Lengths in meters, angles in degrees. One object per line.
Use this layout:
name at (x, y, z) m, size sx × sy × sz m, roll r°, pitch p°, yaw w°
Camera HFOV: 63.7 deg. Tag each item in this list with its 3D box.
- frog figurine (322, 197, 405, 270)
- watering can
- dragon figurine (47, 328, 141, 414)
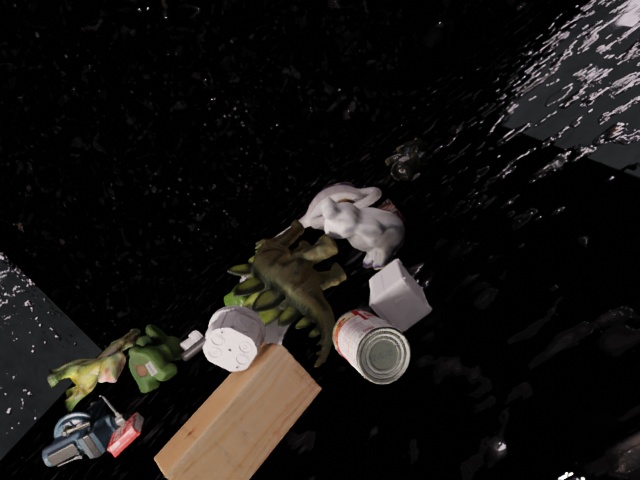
frog figurine at (0.077, -0.030, 0.956) m, size 0.122 × 0.158 × 0.139 m, roll -39°, pitch 10°, yaw 8°
watering can at (0.004, -0.072, 1.427) m, size 0.347 × 0.103 × 0.227 m, roll -24°, pitch 13°, yaw 3°
dragon figurine at (-0.582, 0.323, 1.373) m, size 0.245 × 0.121 × 0.410 m, roll -34°, pitch 14°, yaw -19°
